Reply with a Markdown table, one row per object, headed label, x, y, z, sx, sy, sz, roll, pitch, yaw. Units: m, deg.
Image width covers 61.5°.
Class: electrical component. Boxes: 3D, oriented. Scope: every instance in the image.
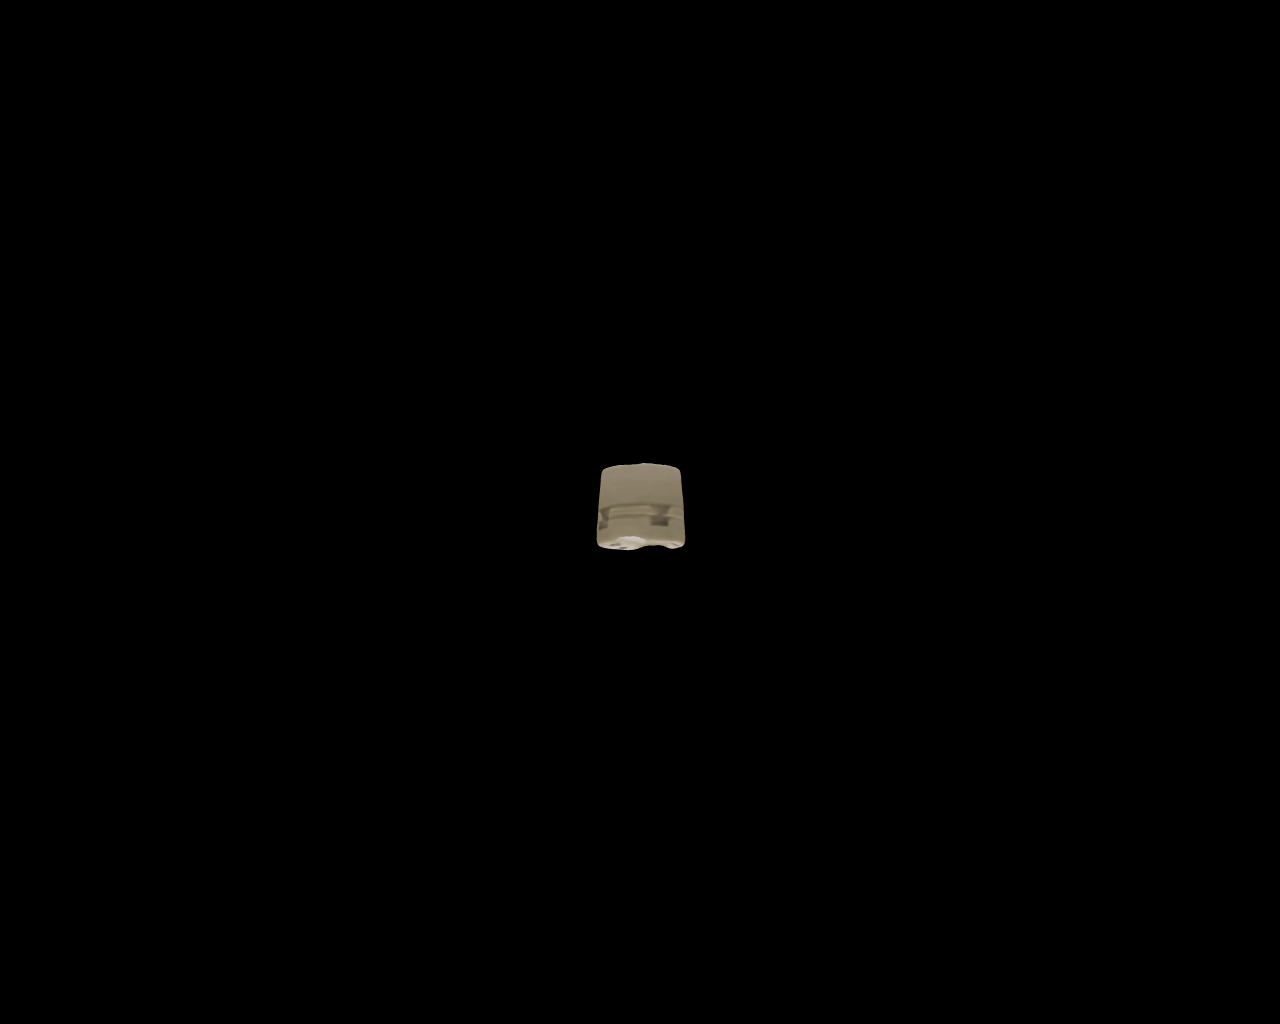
| label | x | y | z | sx | sy | sz | roll | pitch | yaw |
| --- | --- | --- | --- | --- | --- | --- | --- | --- | --- |
| electrical component | 0.001 | -0.003 | 0.650 | 0.055 | 0.047 | 0.055 | 0 | -9 | 0 |
